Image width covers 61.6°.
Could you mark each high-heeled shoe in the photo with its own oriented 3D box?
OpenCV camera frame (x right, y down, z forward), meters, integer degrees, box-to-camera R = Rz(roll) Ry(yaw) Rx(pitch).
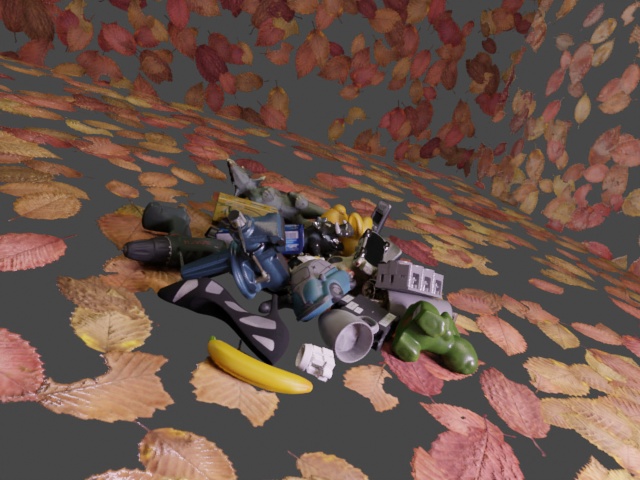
[{"bbox_3d":[-0.176,0.149,0.946,0.249,0.086,0.145,2,50,3],"label":"high-heeled shoe"}]

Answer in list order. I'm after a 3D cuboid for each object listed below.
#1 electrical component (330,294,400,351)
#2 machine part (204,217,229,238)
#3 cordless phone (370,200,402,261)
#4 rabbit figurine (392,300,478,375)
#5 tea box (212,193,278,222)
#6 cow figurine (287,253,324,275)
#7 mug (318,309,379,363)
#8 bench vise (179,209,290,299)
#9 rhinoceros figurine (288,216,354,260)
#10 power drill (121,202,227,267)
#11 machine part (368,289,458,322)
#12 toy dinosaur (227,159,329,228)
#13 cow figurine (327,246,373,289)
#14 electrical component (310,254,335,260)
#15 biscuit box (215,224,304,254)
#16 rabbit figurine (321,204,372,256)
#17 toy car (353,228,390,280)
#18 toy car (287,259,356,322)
[{"bbox_3d":[0.088,0.166,1.124,0.134,0.058,0.115,26,18,21],"label":"electrical component"},{"bbox_3d":[-0.243,-0.021,1.360,0.084,0.039,0.139,13,21,-2],"label":"machine part"},{"bbox_3d":[0.178,-0.008,1.501,0.088,0.184,0.147,9,20,-39],"label":"cordless phone"},{"bbox_3d":[0.244,0.213,1.110,0.170,0.121,0.159,38,12,-1],"label":"rabbit figurine"},{"bbox_3d":[-0.204,-0.072,1.475,0.170,0.068,0.098,14,10,-10],"label":"tea box"},{"bbox_3d":[-0.040,0.067,1.247,0.098,0.068,0.167,11,5,-2],"label":"cow figurine"},{"bbox_3d":[0.050,0.168,1.026,0.109,0.080,0.107,-24,25,-22],"label":"mug"},{"bbox_3d":[-0.168,0.040,1.020,0.223,0.241,0.129,58,18,-58],"label":"bench vise"},{"bbox_3d":[-0.003,-0.004,1.360,0.190,0.112,0.073,-7,3,30],"label":"rhinoceros figurine"},{"bbox_3d":[-0.332,-0.010,1.178,0.232,0.086,0.208,8,18,-34],"label":"power drill"},{"bbox_3d":[0.212,0.161,1.223,0.243,0.079,0.079,11,20,-20],"label":"machine part"},{"bbox_3d":[-0.112,-0.111,1.631,0.405,0.131,0.192,20,18,-15],"label":"toy dinosaur"},{"bbox_3d":[0.084,0.073,1.349,0.195,0.085,0.127,-2,34,-45],"label":"cow figurine"},{"bbox_3d":[0.013,0.047,1.439,0.094,0.021,0.063,29,20,28],"label":"electrical component"},{"bbox_3d":[-0.138,-0.001,1.258,0.203,0.059,0.063,-2,14,3],"label":"biscuit box"},{"bbox_3d":[0.077,-0.006,1.493,0.121,0.162,0.173,15,33,-52],"label":"rabbit figurine"},{"bbox_3d":[0.124,0.033,1.305,0.073,0.056,0.202,35,26,-5],"label":"toy car"},{"bbox_3d":[-0.003,0.088,1.077,0.103,0.109,0.161,55,31,2],"label":"toy car"}]
